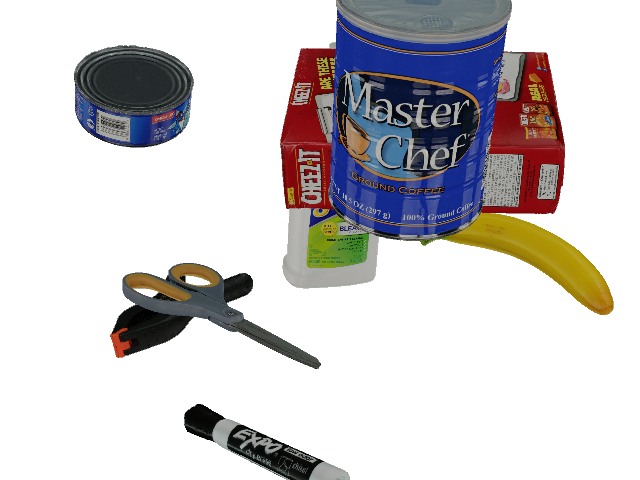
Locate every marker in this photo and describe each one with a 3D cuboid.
[{"bbox_3d":[-0.035,0.122,0.622,0.121,0.020,0.020,17,10,38],"label":"marker"}]

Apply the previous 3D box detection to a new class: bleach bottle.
[{"bbox_3d":[0.013,-0.077,1.088,0.102,0.251,0.068,-4,26,-10],"label":"bleach bottle"}]

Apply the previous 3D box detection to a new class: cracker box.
[{"bbox_3d":[0.082,-0.091,0.870,0.214,0.072,0.164,1,36,5],"label":"cracker box"}]

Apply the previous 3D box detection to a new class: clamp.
[{"bbox_3d":[-0.155,0.074,1.164,0.120,0.039,0.171,-6,25,32],"label":"clamp"}]

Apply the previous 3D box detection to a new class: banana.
[{"bbox_3d":[0.197,0.014,1.025,0.198,0.069,0.037,21,-27,27],"label":"banana"}]

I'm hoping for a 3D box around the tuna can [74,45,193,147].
[{"bbox_3d":[-0.137,-0.106,0.784,0.086,0.034,0.086,6,42,-6],"label":"tuna can"}]

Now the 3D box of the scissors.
[{"bbox_3d":[-0.072,0.057,0.900,0.202,0.016,0.096,16,25,20],"label":"scissors"}]

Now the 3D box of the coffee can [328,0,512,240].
[{"bbox_3d":[0.058,-0.086,0.661,0.103,0.140,0.103,1,35,-1],"label":"coffee can"}]
